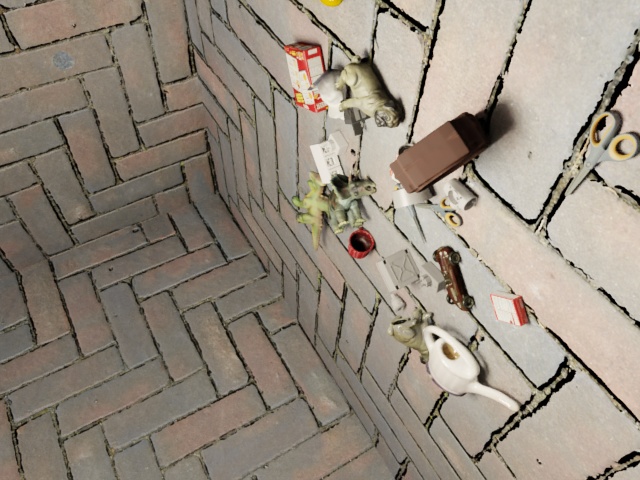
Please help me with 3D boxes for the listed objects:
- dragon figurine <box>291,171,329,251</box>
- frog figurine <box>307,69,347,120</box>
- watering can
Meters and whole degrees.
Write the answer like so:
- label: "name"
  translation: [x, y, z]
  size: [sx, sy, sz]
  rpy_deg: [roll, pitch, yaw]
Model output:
- label: "dragon figurine"
  translation: [0.006, -0.107, 2.132]
  size: [0.123, 0.403, 0.245]
  rpy_deg: [-29, 29, -25]
- label: "frog figurine"
  translation: [0.053, -0.449, 1.607]
  size: [0.159, 0.122, 0.139]
  rpy_deg: [44, 10, -9]
- label: "watering can"
  translation: [0.437, 0.412, 1.568]
  size: [0.105, 0.353, 0.219]
  rpy_deg: [-30, -32, -22]
